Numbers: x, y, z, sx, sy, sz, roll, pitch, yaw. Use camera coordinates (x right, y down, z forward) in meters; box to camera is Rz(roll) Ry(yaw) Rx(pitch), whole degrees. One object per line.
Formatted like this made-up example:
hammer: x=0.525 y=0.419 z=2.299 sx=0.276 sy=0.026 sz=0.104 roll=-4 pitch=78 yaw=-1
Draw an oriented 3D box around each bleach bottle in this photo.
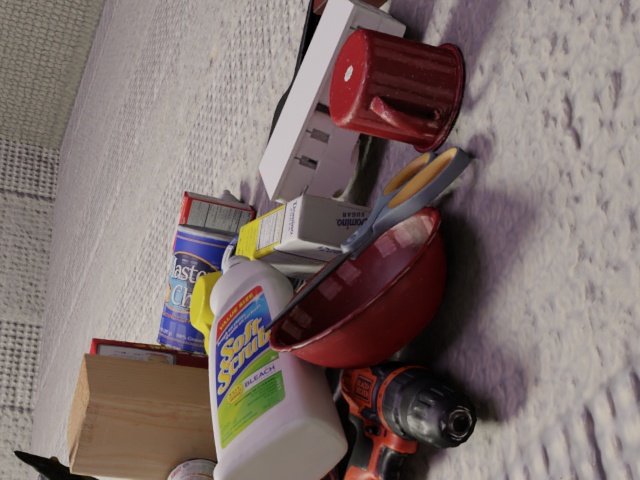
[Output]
bleach bottle: x=-0.053 y=0.098 z=0.876 sx=0.103 sy=0.068 sz=0.251 roll=-39 pitch=34 yaw=12

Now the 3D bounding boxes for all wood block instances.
wood block: x=-0.139 y=0.184 z=1.062 sx=0.091 sy=0.205 sz=0.090 roll=-129 pitch=52 yaw=-65

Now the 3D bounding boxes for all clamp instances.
clamp: x=-0.020 y=-0.153 z=1.154 sx=0.210 sy=0.036 sz=0.164 roll=121 pitch=152 yaw=-45

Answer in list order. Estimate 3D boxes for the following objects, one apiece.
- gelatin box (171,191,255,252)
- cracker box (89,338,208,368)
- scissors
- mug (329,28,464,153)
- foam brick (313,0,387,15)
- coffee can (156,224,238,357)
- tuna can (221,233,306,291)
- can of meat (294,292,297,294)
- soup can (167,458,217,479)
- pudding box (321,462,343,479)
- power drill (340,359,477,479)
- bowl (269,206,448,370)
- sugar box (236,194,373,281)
gelatin box: x=-0.132 y=-0.015 z=1.313 sx=0.030 sy=0.089 sz=0.073 roll=-123 pitch=47 yaw=-66
cracker box: x=-0.183 y=0.197 z=1.239 sx=0.214 sy=0.164 sz=0.072 roll=-124 pitch=46 yaw=-63
scissors: x=0.033 y=-0.007 z=0.831 sx=0.202 sy=0.016 sz=0.096 roll=-39 pitch=14 yaw=12
mug: x=0.060 y=-0.116 z=0.851 sx=0.117 sy=0.081 sz=0.093 roll=-108 pitch=34 yaw=-53
foam brick: x=0.032 y=-0.251 z=1.039 sx=0.078 sy=0.053 sz=0.051 roll=153 pitch=125 yaw=-66
coffee can: x=-0.128 y=0.059 z=1.248 sx=0.103 sy=0.102 sz=0.140 roll=-163 pitch=83 yaw=-70
tuna can: x=-0.057 y=0.029 z=1.095 sx=0.034 sy=0.086 sz=0.086 roll=-171 pitch=91 yaw=-72
can of meat: x=-0.052 y=0.099 z=1.023 sx=0.102 sy=0.057 sz=0.084 roll=138 pitch=140 yaw=-60
soup can: x=-0.114 y=0.255 z=0.982 sx=0.102 sy=0.068 sz=0.068 roll=-96 pitch=21 yaw=-72
pudding box: x=-0.009 y=0.163 z=0.904 sx=0.113 sy=0.039 sz=0.090 roll=-101 pitch=-4 yaw=-45
power drill: x=0.050 y=0.181 z=0.772 sx=0.185 sy=0.057 sz=0.187 roll=-173 pitch=96 yaw=-74
bowl: x=0.040 y=0.046 z=0.800 sx=0.162 sy=0.055 sz=0.162 roll=-37 pitch=13 yaw=10
sugar box: x=-0.006 y=0.001 z=0.959 sx=0.176 sy=0.093 sz=0.048 roll=154 pitch=125 yaw=-65
